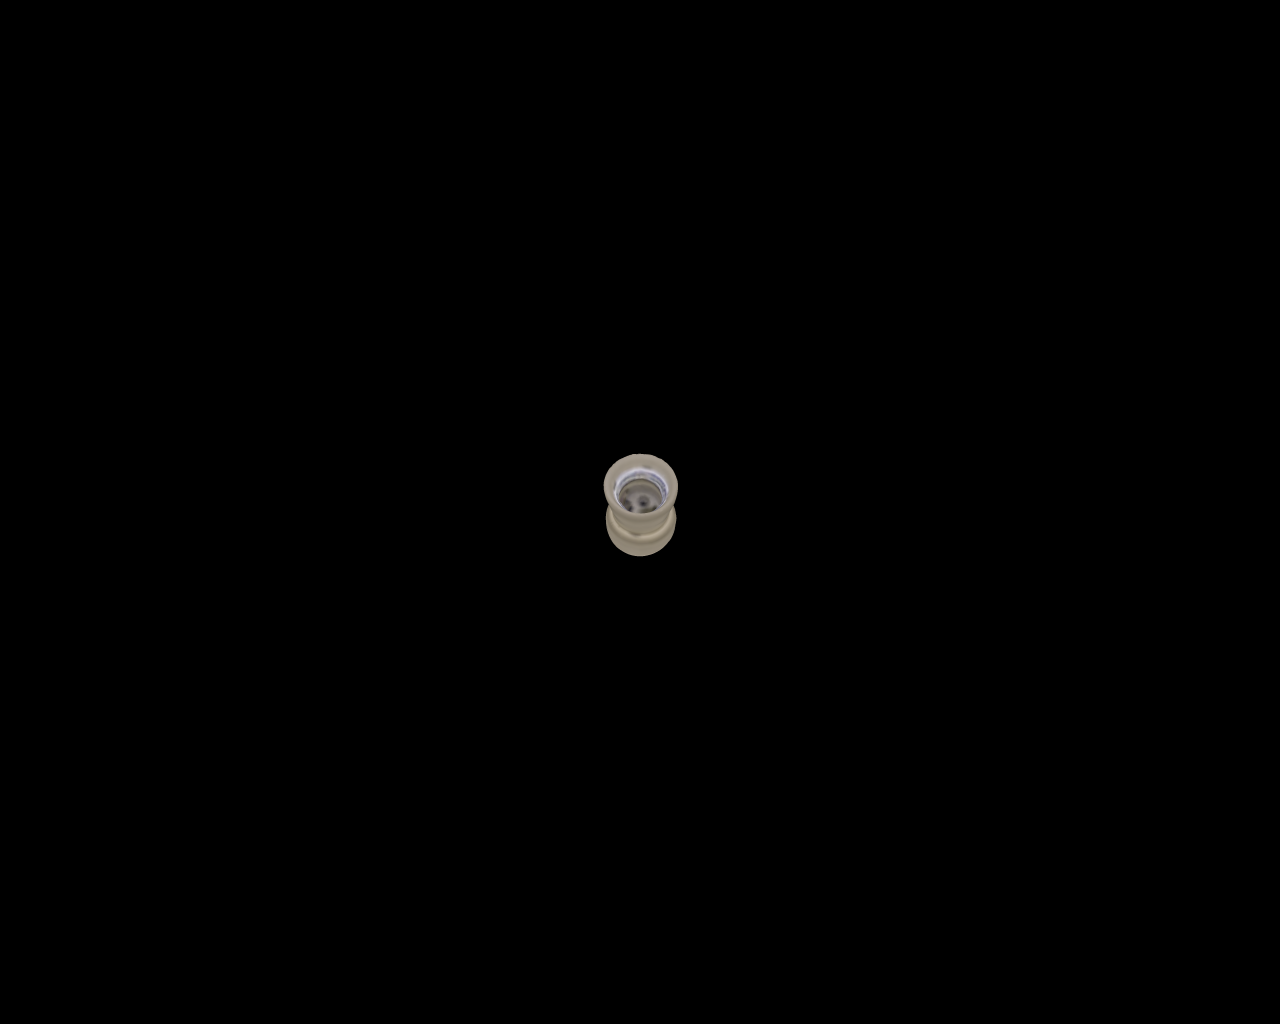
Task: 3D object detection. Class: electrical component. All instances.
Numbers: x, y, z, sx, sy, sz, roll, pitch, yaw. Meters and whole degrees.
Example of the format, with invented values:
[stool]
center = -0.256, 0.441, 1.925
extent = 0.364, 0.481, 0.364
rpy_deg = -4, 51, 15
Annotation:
[electrical component]
center = 0.001, -0.003, 0.650
extent = 0.045, 0.045, 0.055
rpy_deg = 0, -31, 0
